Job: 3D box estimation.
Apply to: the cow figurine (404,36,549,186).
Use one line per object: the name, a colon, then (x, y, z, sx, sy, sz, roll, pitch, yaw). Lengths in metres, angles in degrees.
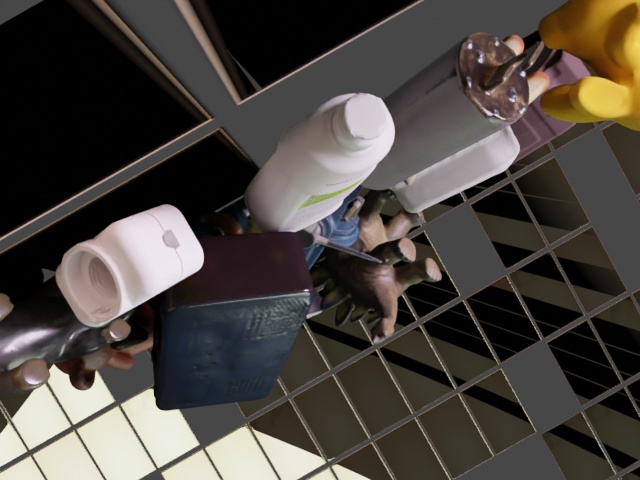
cow figurine: (0.131, -0.129, 0.583, 0.195, 0.085, 0.127, -22, -166, 50)

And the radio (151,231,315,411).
radio: (-0.097, 0.089, 0.535, 0.131, 0.073, 0.229, -2, 141, -21)

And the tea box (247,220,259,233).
tea box: (-0.160, 0.009, 0.900, 0.170, 0.068, 0.098, -27, -176, 30)

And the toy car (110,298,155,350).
toy car: (-0.212, 0.081, 0.634, 0.053, 0.089, 0.202, -21, 172, 4)

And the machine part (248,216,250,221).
machine part: (-0.154, -0.002, 0.717, 0.139, 0.039, 0.084, -30, -171, 20)

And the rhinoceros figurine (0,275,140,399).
rhinoceros figurine: (-0.213, 0.069, 0.435, 0.112, 0.073, 0.190, -30, -178, 24)

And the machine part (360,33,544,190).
machine part: (0.092, -0.104, 0.473, 0.079, 0.079, 0.243, -31, -178, -33)

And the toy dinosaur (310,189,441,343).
toy dinosaur: (0.054, 0.002, 0.807, 0.198, 0.105, 0.472, -36, -156, 20)

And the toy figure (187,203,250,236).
toy figure: (-0.123, -0.001, 0.571, 0.154, 0.064, 0.057, -33, 140, -58)

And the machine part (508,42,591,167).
machine part: (0.288, -0.200, 0.797, 0.201, 0.087, 0.201, -34, -164, 35)

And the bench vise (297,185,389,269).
bench vise: (-0.011, -0.007, 0.677, 0.224, 0.129, 0.240, -84, -160, -57)

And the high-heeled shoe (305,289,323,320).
high-heeled shoe: (-0.075, 0.113, 0.899, 0.145, 0.086, 0.248, -26, 179, 3)

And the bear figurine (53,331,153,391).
bear figurine: (-0.268, 0.109, 0.694, 0.132, 0.120, 0.196, -30, 178, -11)

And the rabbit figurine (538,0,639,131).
rabbit figurine: (0.318, -0.184, 0.558, 0.162, 0.173, 0.122, -34, -173, -1)
